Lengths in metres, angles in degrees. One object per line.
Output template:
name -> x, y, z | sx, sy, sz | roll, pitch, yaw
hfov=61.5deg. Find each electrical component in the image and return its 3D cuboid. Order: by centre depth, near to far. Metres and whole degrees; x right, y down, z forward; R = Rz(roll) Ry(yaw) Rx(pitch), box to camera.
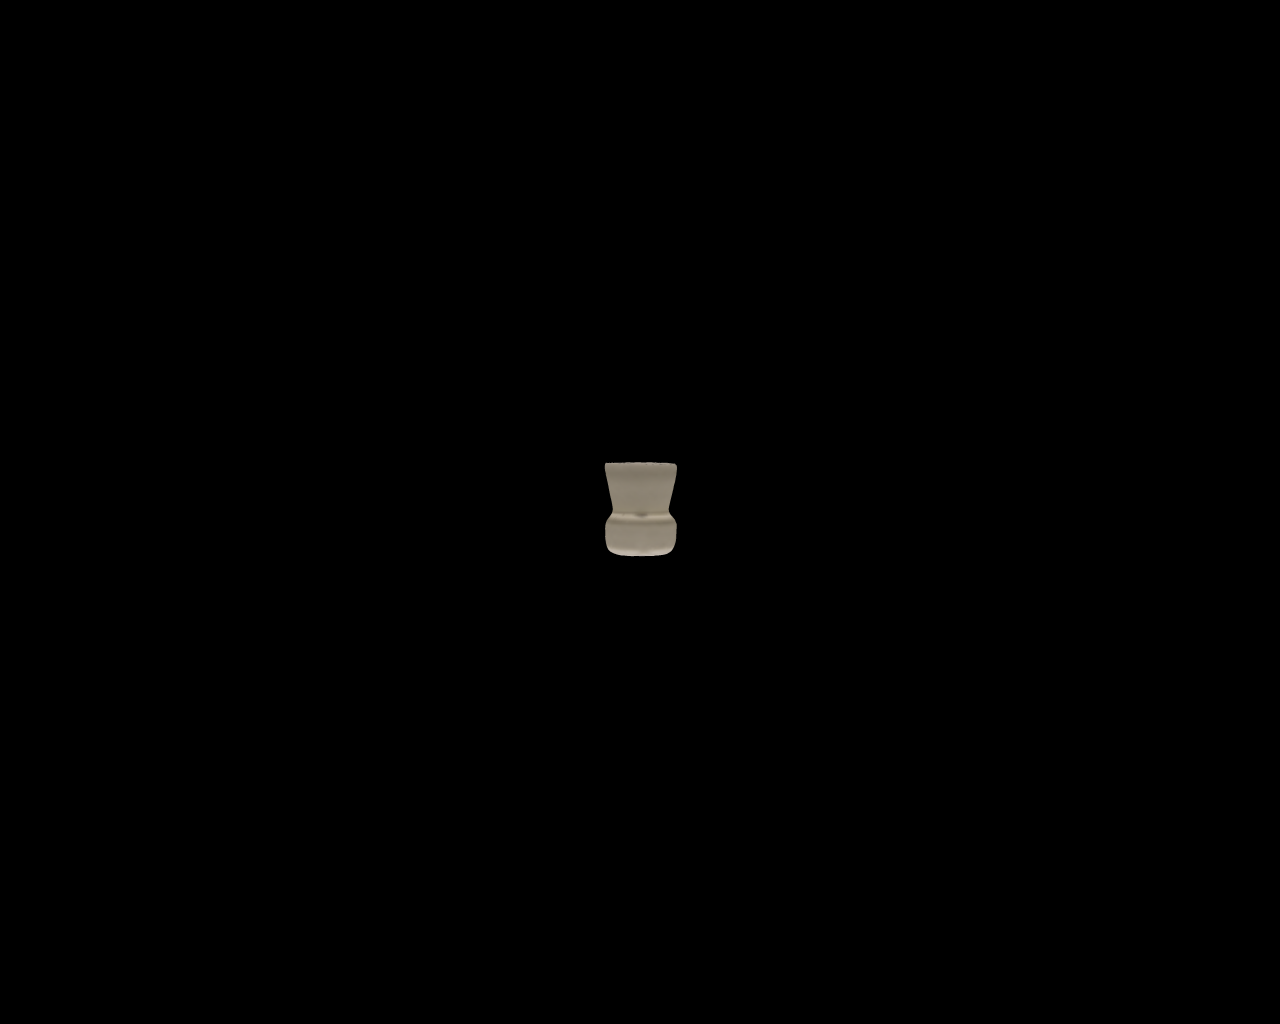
electrical component -> 0.001, -0.003, 0.650 | 0.045, 0.055, 0.045 | 0, 4, 0
